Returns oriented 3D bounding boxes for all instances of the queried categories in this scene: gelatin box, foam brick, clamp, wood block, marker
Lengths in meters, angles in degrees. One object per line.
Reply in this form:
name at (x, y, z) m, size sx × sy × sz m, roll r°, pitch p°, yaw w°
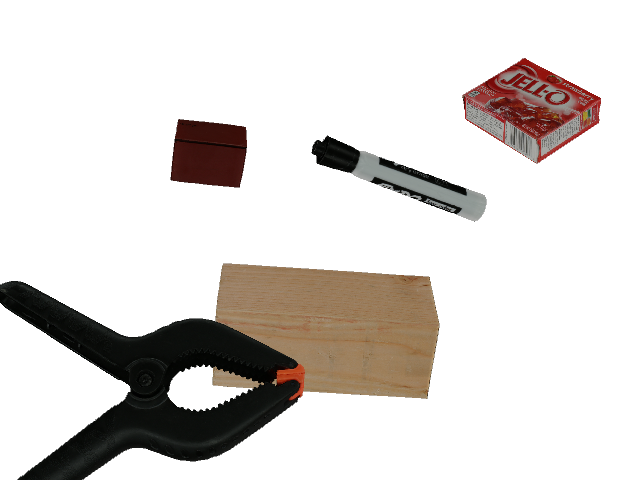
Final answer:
gelatin box at (0.174, -0.110, 0.885) m, size 0.073 × 0.030 × 0.089 m, roll -32°, pitch 48°, yaw -21°
foam brick at (-0.121, -0.095, 1.160) m, size 0.078 × 0.051 × 0.053 m, roll 6°, pitch 30°, yaw -6°
clamp at (-0.117, 0.088, 0.686) m, size 0.210 × 0.164 × 0.036 m, roll -9°, pitch -28°, yaw -8°
wood block at (0.002, 0.087, 1.034) m, size 0.206 × 0.090 × 0.091 m, roll 4°, pitch 28°, yaw -3°
marker at (0.051, -0.040, 0.685) m, size 0.121 × 0.020 × 0.020 m, roll 19°, pitch -6°, yaw -17°
